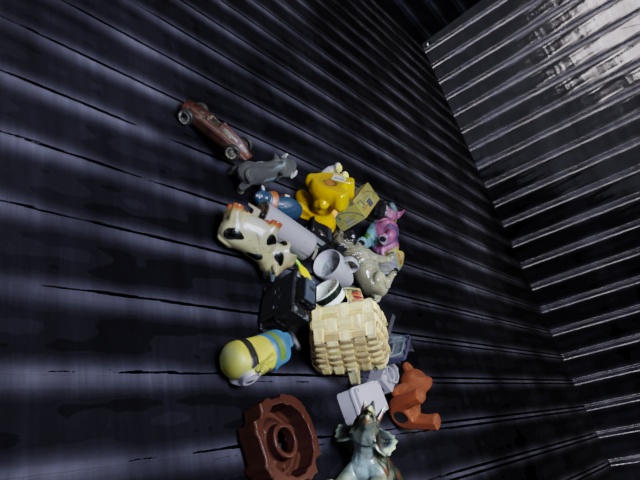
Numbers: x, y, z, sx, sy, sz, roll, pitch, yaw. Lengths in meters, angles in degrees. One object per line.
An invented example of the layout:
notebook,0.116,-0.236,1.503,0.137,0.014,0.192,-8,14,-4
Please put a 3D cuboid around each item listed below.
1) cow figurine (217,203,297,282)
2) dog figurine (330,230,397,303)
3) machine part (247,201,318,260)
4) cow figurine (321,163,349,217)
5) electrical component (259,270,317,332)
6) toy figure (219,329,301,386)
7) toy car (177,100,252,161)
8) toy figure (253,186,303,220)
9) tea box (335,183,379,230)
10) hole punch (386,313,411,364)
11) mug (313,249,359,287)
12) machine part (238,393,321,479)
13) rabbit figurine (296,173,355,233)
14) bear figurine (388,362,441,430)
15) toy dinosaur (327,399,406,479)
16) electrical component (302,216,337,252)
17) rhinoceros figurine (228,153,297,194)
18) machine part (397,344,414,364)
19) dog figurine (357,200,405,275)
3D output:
cow figurine,-0.136,0.011,1.190,0.195,0.086,0.127,27,83,-25
dog figurine,0.104,0.073,1.512,0.190,0.121,0.172,25,40,-24
machine part,-0.089,-0.021,1.307,0.243,0.079,0.079,34,39,-35
cow figurine,0.020,-0.138,1.572,0.068,0.098,0.167,39,55,-40
electrical component,-0.066,0.133,1.153,0.058,0.134,0.115,38,35,-34
toy figure,-0.119,0.222,1.054,0.089,0.082,0.180,47,35,17
toy car,-0.243,-0.260,1.272,0.202,0.053,0.089,37,27,0
toy figure,-0.111,-0.088,1.355,0.154,0.058,0.064,17,44,-43
tea box,0.109,-0.103,1.650,0.068,0.098,0.170,53,33,-10
hole punch,0.168,0.270,1.392,0.092,0.116,0.142,47,29,-9
mug,0.053,0.078,1.412,0.107,0.110,0.081,45,26,-48
machine part,-0.075,0.378,1.006,0.179,0.056,0.179,37,36,-33
rabbit figurine,0.005,-0.088,1.451,0.162,0.173,0.122,9,39,4
bear figurine,0.257,0.402,1.406,0.120,0.132,0.196,60,36,-6
toy dinosaur,0.137,0.526,1.131,0.404,0.131,0.192,62,36,-11
electrical component,-0.003,-0.004,1.422,0.119,0.075,0.048,32,40,-32
rhinoceros figurine,-0.138,-0.172,1.336,0.190,0.112,0.073,-16,75,-51
machine part,0.212,0.306,1.507,0.139,0.039,0.084,0,59,-54
dog figurine,0.211,-0.017,1.679,0.191,0.109,0.219,62,35,-21
